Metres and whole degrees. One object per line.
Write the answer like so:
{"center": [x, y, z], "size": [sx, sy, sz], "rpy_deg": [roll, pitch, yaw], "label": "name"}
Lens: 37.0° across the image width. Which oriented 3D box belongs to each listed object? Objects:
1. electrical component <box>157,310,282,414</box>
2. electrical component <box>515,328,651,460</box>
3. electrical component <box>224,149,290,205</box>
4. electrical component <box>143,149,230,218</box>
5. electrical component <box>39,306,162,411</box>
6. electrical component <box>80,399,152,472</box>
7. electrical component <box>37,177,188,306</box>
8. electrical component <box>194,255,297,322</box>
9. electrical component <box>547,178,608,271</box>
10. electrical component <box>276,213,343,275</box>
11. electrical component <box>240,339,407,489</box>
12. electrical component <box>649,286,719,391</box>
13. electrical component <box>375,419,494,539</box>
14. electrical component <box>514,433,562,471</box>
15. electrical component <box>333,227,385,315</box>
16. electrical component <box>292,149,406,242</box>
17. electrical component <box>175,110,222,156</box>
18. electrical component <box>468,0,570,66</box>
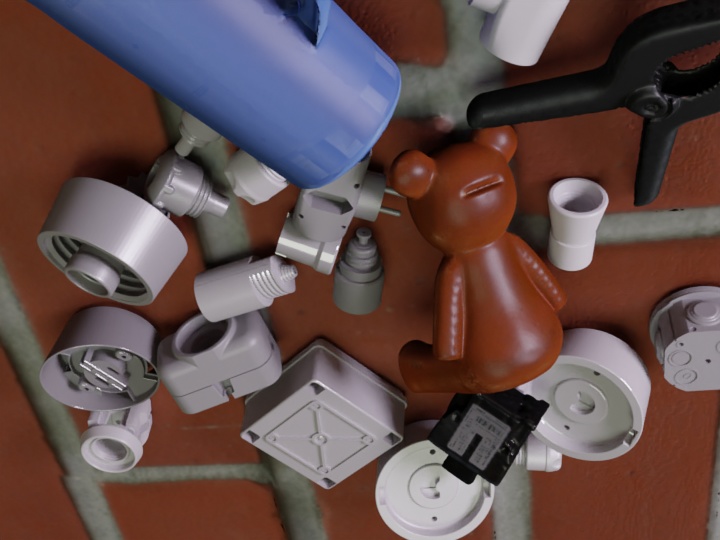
{"center": [-0.122, 0.074, 0.916], "size": [0.095, 0.053, 0.059], "rpy_deg": [-21, 126, 6], "label": "electrical component"}
{"center": [0.192, 0.099, 0.906], "size": [0.108, 0.060, 0.108], "rpy_deg": [15, 128, 21], "label": "electrical component"}
{"center": [-0.066, -0.079, 0.796], "size": [0.062, 0.043, 0.043], "rpy_deg": [-31, 121, 27], "label": "electrical component"}
{"center": [-0.130, -0.060, 0.819], "size": [0.062, 0.048, 0.048], "rpy_deg": [25, 128, -25], "label": "electrical component"}
{"center": [-0.221, 0.081, 0.934], "size": [0.099, 0.064, 0.099], "rpy_deg": [3, 131, 3], "label": "electrical component"}
{"center": [-0.226, 0.150, 0.998], "size": [0.058, 0.057, 0.078], "rpy_deg": [6, 131, 0], "label": "electrical component"}
{"center": [-0.194, -0.014, 0.824], "size": [0.108, 0.060, 0.108], "rpy_deg": [20, 154, 10], "label": "electrical component"}
{"center": [-0.089, 0.011, 0.875], "size": [0.081, 0.043, 0.043], "rpy_deg": [-17, 127, 18], "label": "electrical component"}
{"center": [0.162, -0.032, 0.817], "size": [0.044, 0.044, 0.065], "rpy_deg": [1, 135, 4], "label": "electrical component"}
{"center": [-0.039, -0.022, 0.846], "size": [0.046, 0.040, 0.040], "rpy_deg": [18, 130, -3], "label": "electrical component"}
{"center": [-0.032, 0.130, 0.963], "size": [0.109, 0.056, 0.109], "rpy_deg": [36, 125, -23], "label": "electrical component"}
{"center": [0.278, 0.057, 0.873], "size": [0.080, 0.051, 0.080], "rpy_deg": [3, 131, 3], "label": "electrical component"}
{"center": [0.066, 0.190, 0.995], "size": [0.108, 0.060, 0.108], "rpy_deg": [-1, 109, -3], "label": "electrical component"}
{"center": [0.154, 0.167, 0.991], "size": [0.061, 0.035, 0.035], "rpy_deg": [2, 131, 7], "label": "electrical component"}
{"center": [0.000, 0.000, 0.859], "size": [0.040, 0.040, 0.078], "rpy_deg": [6, 131, 0], "label": "electrical component"}
{"center": [-0.004, -0.059, 0.807], "size": [0.079, 0.043, 0.077], "rpy_deg": [14, 130, -6], "label": "electrical component"}
{"center": [-0.115, -0.106, 0.783], "size": [0.035, 0.035, 0.061], "rpy_deg": [31, 128, -20], "label": "electrical component"}
{"center": [0.095, -0.181, 0.693], "size": [0.079, 0.043, 0.077], "rpy_deg": [18, 130, -9], "label": "electrical component"}
